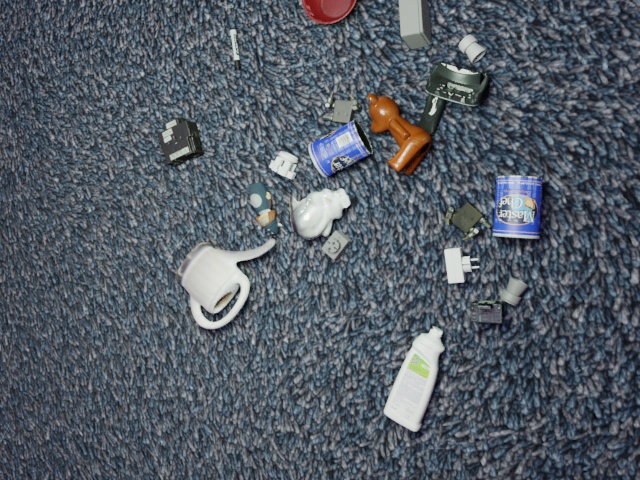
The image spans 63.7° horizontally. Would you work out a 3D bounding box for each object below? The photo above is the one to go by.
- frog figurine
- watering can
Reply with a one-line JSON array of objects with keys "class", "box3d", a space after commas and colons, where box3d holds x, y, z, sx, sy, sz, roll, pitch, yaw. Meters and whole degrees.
[{"class": "frog figurine", "box3d": [0.004, -0.069, 1.369, 0.159, 0.125, 0.135, -8, 120, 12]}, {"class": "watering can", "box3d": [-0.280, 0.087, 1.475, 0.226, 0.104, 0.344, 38, 103, 18]}]
